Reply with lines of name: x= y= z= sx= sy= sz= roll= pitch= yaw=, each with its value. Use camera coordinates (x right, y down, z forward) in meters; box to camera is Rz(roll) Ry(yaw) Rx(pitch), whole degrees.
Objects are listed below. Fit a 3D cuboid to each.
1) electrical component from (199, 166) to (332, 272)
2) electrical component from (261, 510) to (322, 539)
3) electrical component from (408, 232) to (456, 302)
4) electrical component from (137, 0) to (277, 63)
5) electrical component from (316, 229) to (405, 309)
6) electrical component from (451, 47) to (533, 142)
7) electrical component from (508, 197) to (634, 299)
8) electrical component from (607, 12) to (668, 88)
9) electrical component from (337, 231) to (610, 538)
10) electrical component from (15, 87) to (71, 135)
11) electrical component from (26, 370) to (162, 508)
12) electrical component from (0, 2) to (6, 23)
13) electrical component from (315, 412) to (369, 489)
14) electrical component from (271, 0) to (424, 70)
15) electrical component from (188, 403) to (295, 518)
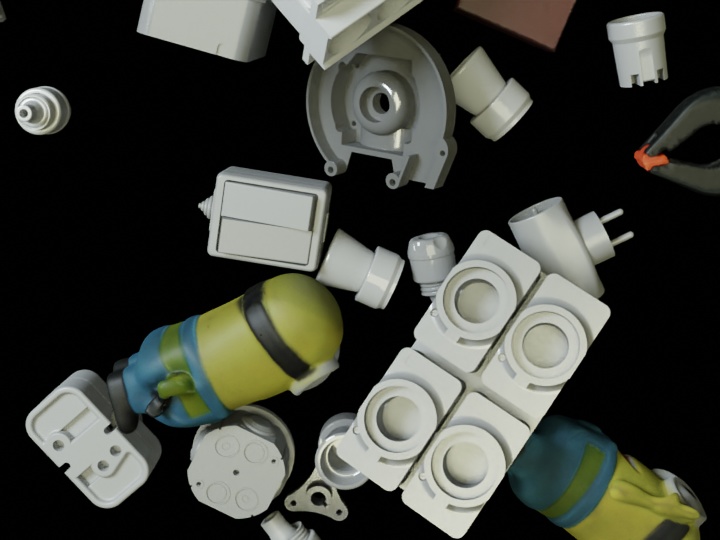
electrical component: x=-0.072 y=-0.038 z=0.787 sx=0.096 sy=0.061 sz=0.061 roll=9 pitch=101 yaw=0
electrical component: x=-0.053 y=0.218 z=0.844 sx=0.043 sy=0.043 sz=0.062 roll=-35 pitch=96 yaw=8
electrical component: x=0.056 y=0.004 z=0.805 sx=0.035 sy=0.035 sz=0.061 roll=-10 pitch=103 yaw=4
electrical component: x=-0.099 y=-0.182 z=0.734 sx=0.078 sy=0.113 sz=0.057 roll=16 pitch=104 yaw=-1
electrical component: x=0.000 y=0.000 z=0.800 sx=0.055 sy=0.045 sz=0.045 roll=24 pitch=101 yaw=-3
electrical component: x=0.090 y=-0.126 z=0.773 sx=0.055 sy=0.045 sz=0.045 roll=43 pitch=99 yaw=-7
electrical component: x=0.161 y=-0.018 z=0.793 sx=0.079 sy=0.043 sz=0.077 roll=-26 pitch=99 yaw=6
electrical component: x=0.200 y=-0.157 z=0.768 sx=0.040 sy=0.040 sz=0.046 roll=-12 pitch=106 yaw=4
electrical component: x=0.079 y=0.078 z=0.749 sx=0.105 sy=0.060 sz=0.186 roll=34 pitch=90 yaw=11
electrical component: x=-0.233 y=-0.114 z=0.777 sx=0.035 sy=0.061 sz=0.035 roll=0 pitch=101 yaw=2
electrical component: x=-0.201 y=0.126 z=0.823 sx=0.054 sy=0.059 sz=0.095 roll=-40 pitch=97 yaw=8
electrical component: x=-0.288 y=-0.204 z=0.772 sx=0.081 sy=0.042 sz=0.063 roll=-15 pitch=104 yaw=5
electrical component: x=-0.010 y=0.137 z=0.821 sx=0.045 sy=0.055 sz=0.045 roll=0 pitch=101 yaw=2
electrical component: x=0.006 y=-0.193 z=0.686 sx=0.121 sy=0.078 sz=0.063 roll=-38 pitch=82 yaw=-15
electrical component: x=-0.092 y=0.147 z=0.828 sx=0.080 sy=0.051 sz=0.080 roll=0 pitch=101 yaw=2
